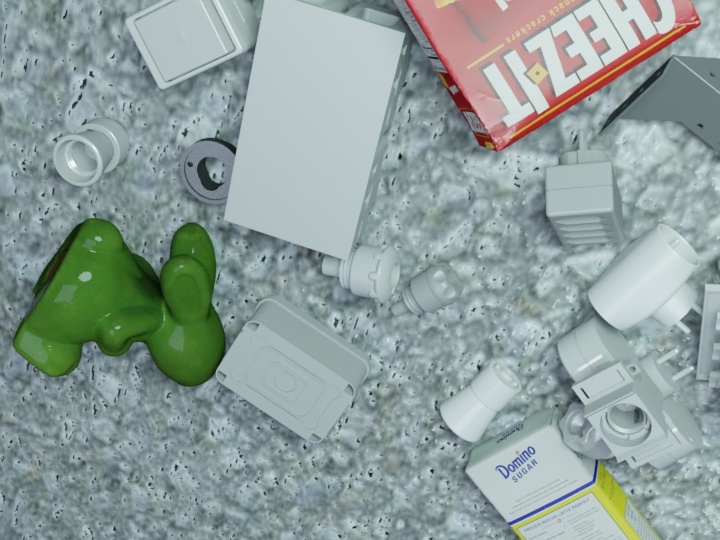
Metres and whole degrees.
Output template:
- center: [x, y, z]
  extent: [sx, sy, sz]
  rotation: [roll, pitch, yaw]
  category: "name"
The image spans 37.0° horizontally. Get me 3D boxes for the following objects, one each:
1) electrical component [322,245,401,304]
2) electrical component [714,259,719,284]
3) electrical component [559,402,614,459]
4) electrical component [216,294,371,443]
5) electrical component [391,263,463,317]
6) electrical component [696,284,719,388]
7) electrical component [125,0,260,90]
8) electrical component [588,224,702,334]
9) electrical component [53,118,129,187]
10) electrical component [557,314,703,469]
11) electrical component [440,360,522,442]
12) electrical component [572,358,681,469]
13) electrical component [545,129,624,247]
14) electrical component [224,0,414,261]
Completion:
- center: [0.000, 0.000, 0.887]
  extent: [0.062, 0.048, 0.048]
  rotation: [10, 117, 19]
  category: "electrical component"
- center: [0.287, 0.005, 0.806]
  extent: [0.048, 0.048, 0.062]
  rotation: [29, 126, 1]
  category: "electrical component"
- center: [0.197, 0.135, 0.883]
  extent: [0.062, 0.043, 0.043]
  rotation: [29, 124, -33]
  category: "electrical component"
- center: [-0.057, 0.084, 0.935]
  extent: [0.113, 0.057, 0.078]
  rotation: [34, 119, -1]
  category: "electrical component"
- center: [0.052, 0.021, 0.887]
  extent: [0.061, 0.035, 0.035]
  rotation: [-31, 103, 28]
  category: "electrical component"
- center: [0.291, 0.060, 0.790]
  extent: [0.079, 0.063, 0.121]
  rotation: [2, 144, 15]
  category: "electrical component"
- center: [-0.133, -0.183, 0.830]
  extent: [0.096, 0.061, 0.061]
  rotation: [-19, 107, 23]
  category: "electrical component"
- center: [0.231, 0.017, 0.827]
  extent: [0.079, 0.044, 0.077]
  rotation: [40, 118, -4]
  category: "electrical component"
- center: [-0.224, -0.099, 0.899]
  extent: [0.045, 0.055, 0.045]
  rotation: [6, 116, 13]
  category: "electrical component"
- center: [0.229, 0.089, 0.856]
  extent: [0.074, 0.052, 0.138]
  rotation: [-38, 99, 27]
  category: "electrical component"
- center: [0.105, 0.108, 0.909]
  extent: [0.044, 0.044, 0.065]
  rotation: [39, 114, -4]
  category: "electrical component"
- center: [0.200, 0.102, 0.803]
  extent: [0.042, 0.063, 0.081]
  rotation: [-32, 101, 27]
  category: "electrical component"
- center: [0.166, -0.065, 0.797]
  extent: [0.047, 0.083, 0.075]
  rotation: [-4, 75, 18]
  category: "electrical component"
- center: [-0.031, -0.115, 0.833]
  extent: [0.105, 0.060, 0.186]
  rotation: [18, 118, 7]
  category: "electrical component"
